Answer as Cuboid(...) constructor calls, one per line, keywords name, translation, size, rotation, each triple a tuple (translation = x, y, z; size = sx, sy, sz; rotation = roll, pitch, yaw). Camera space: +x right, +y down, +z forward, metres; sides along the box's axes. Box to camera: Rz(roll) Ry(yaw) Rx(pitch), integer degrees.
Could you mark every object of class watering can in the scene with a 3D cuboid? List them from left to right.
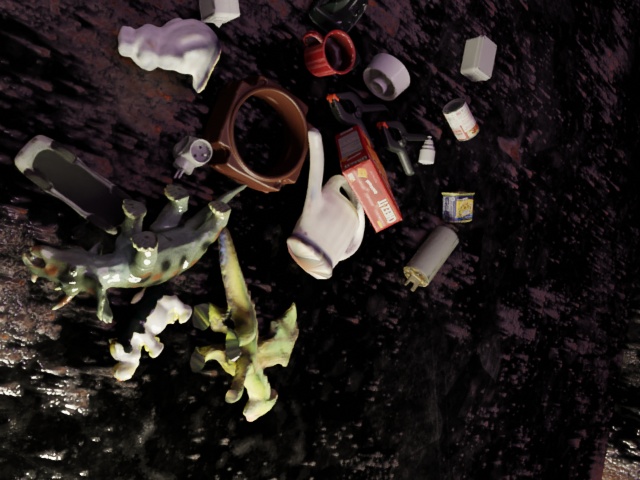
Cuboid(name="watering can", translation=(0.003, -0.056, 1.110), size=(0.228, 0.104, 0.341), rotation=(-59, 141, -22))

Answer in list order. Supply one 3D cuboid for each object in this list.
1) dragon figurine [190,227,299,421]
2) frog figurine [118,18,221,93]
Cuboid(name="dragon figurine", translation=(-0.132, 0.181, 1.058), size=(0.243, 0.122, 0.410), rotation=(4, 93, -57))
Cuboid(name="frog figurine", translation=(-0.259, -0.341, 0.895), size=(0.158, 0.121, 0.141), rotation=(26, 44, -29))
